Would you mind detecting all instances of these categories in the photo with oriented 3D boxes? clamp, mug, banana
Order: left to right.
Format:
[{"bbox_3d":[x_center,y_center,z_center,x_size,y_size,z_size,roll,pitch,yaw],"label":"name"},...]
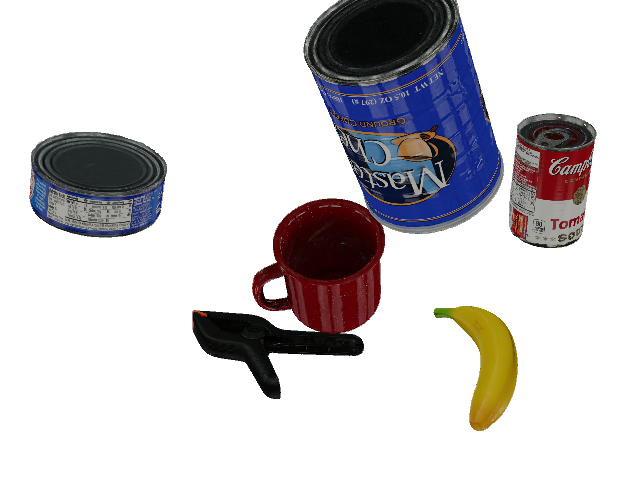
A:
[{"bbox_3d":[-0.077,0.124,1.244,0.210,0.036,0.164,13,21,29],"label":"clamp"},{"bbox_3d":[-0.001,0.029,0.904,0.117,0.093,0.081,-21,-38,-11],"label":"mug"},{"bbox_3d":[0.169,0.122,1.098,0.070,0.037,0.198,-27,29,9],"label":"banana"}]

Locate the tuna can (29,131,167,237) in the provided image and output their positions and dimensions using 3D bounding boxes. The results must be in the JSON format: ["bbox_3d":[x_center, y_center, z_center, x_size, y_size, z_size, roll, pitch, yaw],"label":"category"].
[{"bbox_3d":[-0.143,-0.037,0.687,0.086,0.034,0.086,9,29,-5],"label":"tuna can"}]

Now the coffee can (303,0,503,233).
[{"bbox_3d":[0.059,-0.088,0.719,0.103,0.102,0.140,0,-41,25],"label":"coffee can"}]

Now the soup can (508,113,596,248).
[{"bbox_3d":[0.205,-0.053,0.953,0.068,0.102,0.068,-1,32,0],"label":"soup can"}]
